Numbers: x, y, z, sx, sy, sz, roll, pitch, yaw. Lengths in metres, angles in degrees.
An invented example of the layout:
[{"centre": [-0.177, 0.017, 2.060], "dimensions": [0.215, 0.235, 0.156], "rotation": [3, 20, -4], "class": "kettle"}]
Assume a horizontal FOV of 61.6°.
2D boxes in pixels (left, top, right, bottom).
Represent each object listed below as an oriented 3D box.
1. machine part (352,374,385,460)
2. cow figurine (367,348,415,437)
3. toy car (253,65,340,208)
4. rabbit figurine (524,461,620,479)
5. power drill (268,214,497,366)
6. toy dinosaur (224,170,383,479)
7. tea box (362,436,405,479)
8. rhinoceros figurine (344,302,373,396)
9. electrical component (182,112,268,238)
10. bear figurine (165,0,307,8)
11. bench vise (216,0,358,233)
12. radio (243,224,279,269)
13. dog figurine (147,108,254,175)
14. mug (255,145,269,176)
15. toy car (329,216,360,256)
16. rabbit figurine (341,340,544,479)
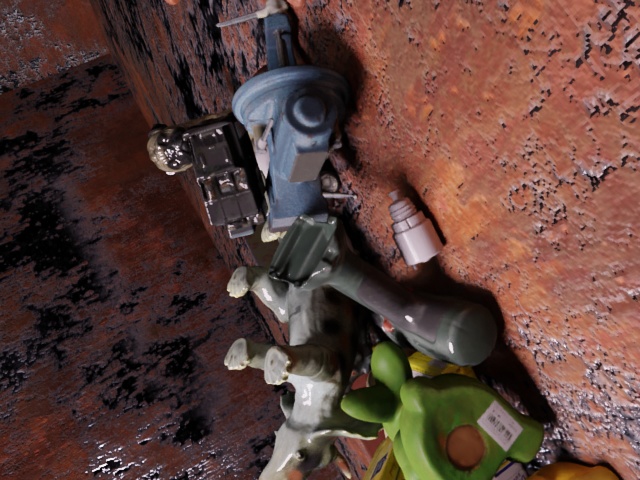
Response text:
[{"centre": [0.072, 0.277, 0.948], "dimensions": [0.201, 0.087, 0.201], "rotation": [63, 172, -21], "class": "machine part"}, {"centre": [0.119, 0.249, 0.708], "dimensions": [0.194, 0.127, 0.085], "rotation": [67, 170, -8], "class": "cow figurine"}, {"centre": [-0.035, -0.130, 0.707], "dimensions": [0.089, 0.053, 0.202], "rotation": [14, 129, 67], "class": "toy car"}, {"centre": [0.177, 0.273, 0.474], "dimensions": [0.121, 0.173, 0.162], "rotation": [61, 161, -9], "class": "rabbit figurine"}, {"centre": [0.052, 0.057, 0.554], "dimensions": [0.207, 0.086, 0.232], "rotation": [38, 169, -21], "class": "power drill"}, {"centre": [-0.009, 0.098, 0.669], "dimensions": [0.192, 0.131, 0.405], "rotation": [31, -132, -37], "class": "toy dinosaur"}, {"centre": [0.094, 0.281, 0.576], "dimensions": [0.098, 0.068, 0.169], "rotation": [38, -157, 7], "class": "tea box"}, {"centre": [0.034, 0.139, 0.754], "dimensions": [0.112, 0.190, 0.073], "rotation": [12, 173, 28], "class": "rhinoceros figurine"}, {"centre": [-0.102, -0.073, 0.612], "dimensions": [0.115, 0.058, 0.134], "rotation": [-88, -17, -73], "class": "electrical component"}, {"centre": [-0.099, -0.281, 0.514], "dimensions": [0.196, 0.132, 0.120], "rotation": [56, 171, 42], "class": "bear figurine"}, {"centre": [-0.032, -0.137, 0.577], "dimensions": [0.223, 0.129, 0.240], "rotation": [84, 176, -76], "class": "bench vise"}, {"centre": [-0.060, 0.027, 0.940], "dimensions": [0.229, 0.073, 0.131], "rotation": [64, -169, -3], "class": "radio"}, {"centre": [-0.171, -0.137, 0.876], "dimensions": [0.121, 0.190, 0.172], "rotation": [45, 159, 49], "class": "dog figurine"}, {"centre": [-0.063, -0.075, 0.798], "dimensions": [0.107, 0.109, 0.081], "rotation": [51, -168, 8], "class": "mug"}, {"centre": [-0.002, -0.002, 0.814], "dimensions": [0.073, 0.056, 0.202], "rotation": [60, 168, -15], "class": "toy car"}, {"centre": [0.099, 0.185, 0.533], "dimensions": [0.159, 0.121, 0.170], "rotation": [36, 163, -2], "class": "rabbit figurine"}]
